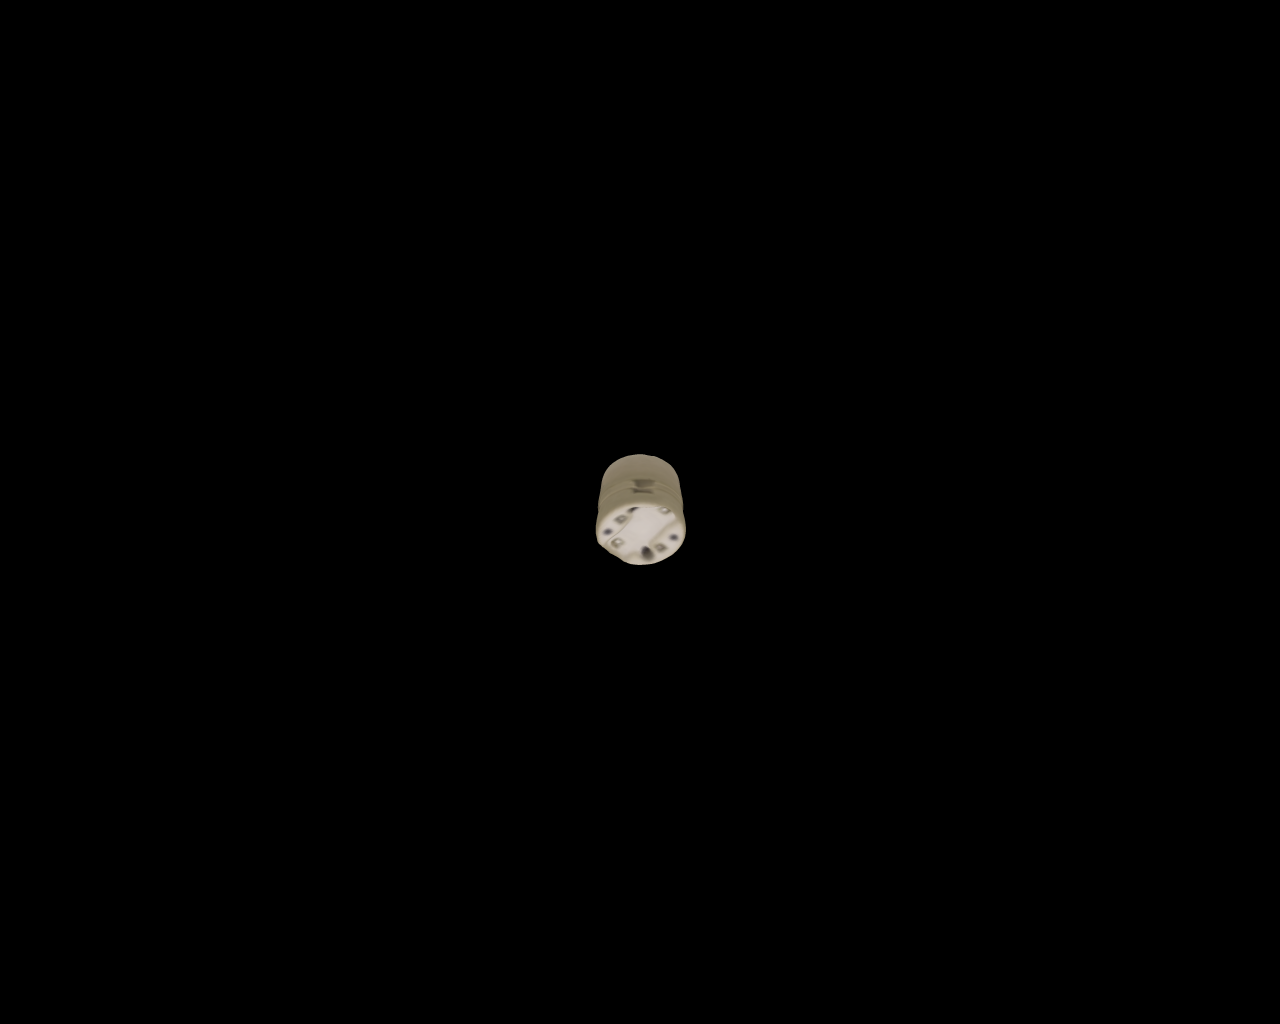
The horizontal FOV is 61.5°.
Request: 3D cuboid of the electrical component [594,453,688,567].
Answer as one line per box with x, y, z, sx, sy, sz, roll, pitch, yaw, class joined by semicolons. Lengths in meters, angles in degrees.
0.001;-0.003;0.650;0.055;0.055;0.047;0;45;0;electrical component
